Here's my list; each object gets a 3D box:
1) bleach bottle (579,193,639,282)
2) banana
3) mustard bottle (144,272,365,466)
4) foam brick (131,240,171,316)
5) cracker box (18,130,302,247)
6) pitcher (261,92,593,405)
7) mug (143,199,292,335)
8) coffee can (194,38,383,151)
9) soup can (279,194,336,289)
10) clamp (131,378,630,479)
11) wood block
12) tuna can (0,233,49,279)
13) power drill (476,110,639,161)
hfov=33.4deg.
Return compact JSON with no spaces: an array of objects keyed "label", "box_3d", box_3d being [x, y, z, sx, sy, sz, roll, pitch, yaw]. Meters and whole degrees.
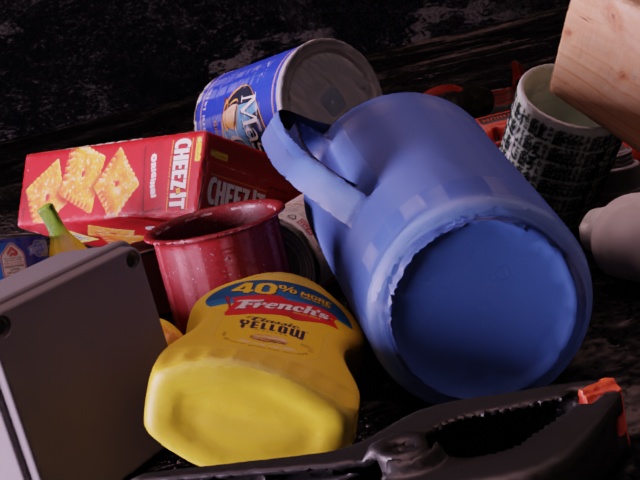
[{"label":"bleach bottle","box_3d":[0.218,0.007,0.556,0.102,0.068,0.251,-17,12,-22]},{"label":"banana","box_3d":[-0.137,0.045,0.701,0.037,0.069,0.198,-39,44,-17]},{"label":"mustard bottle","box_3d":[-0.025,0.059,0.560,0.096,0.058,0.191,10,14,2]},{"label":"foam brick","box_3d":[-0.152,0.035,0.802,0.078,0.051,0.053,-17,12,-15]},{"label":"cracker box","box_3d":[-0.114,-0.029,0.871,0.214,0.072,0.163,-1,-10,40]},{"label":"pitcher","box_3d":[0.055,-0.005,0.599,0.149,0.145,0.243,-14,16,-1]},{"label":"mug","box_3d":[-0.068,0.025,0.701,0.117,0.081,0.093,2,20,46]},{"label":"coffee can","box_3d":[-0.029,-0.105,0.901,0.102,0.103,0.141,-22,9,-34]},{"label":"soup can","box_3d":[-0.005,0.001,0.771,0.069,0.068,0.102,-4,17,33]},{"label":"clamp","box_3d":[0.026,0.096,0.420,0.209,0.036,0.165,-17,13,-26]},{"label":"wood block","box_3d":[0.252,-0.090,0.659,0.090,0.090,0.206,-21,46,-29]},{"label":"tuna can","box_3d":[-0.224,0.019,0.716,0.086,0.034,0.086,-11,-3,-1]},{"label":"power drill","box_3d":[0.169,-0.068,0.918,0.184,0.057,0.188,-11,16,-6]}]
